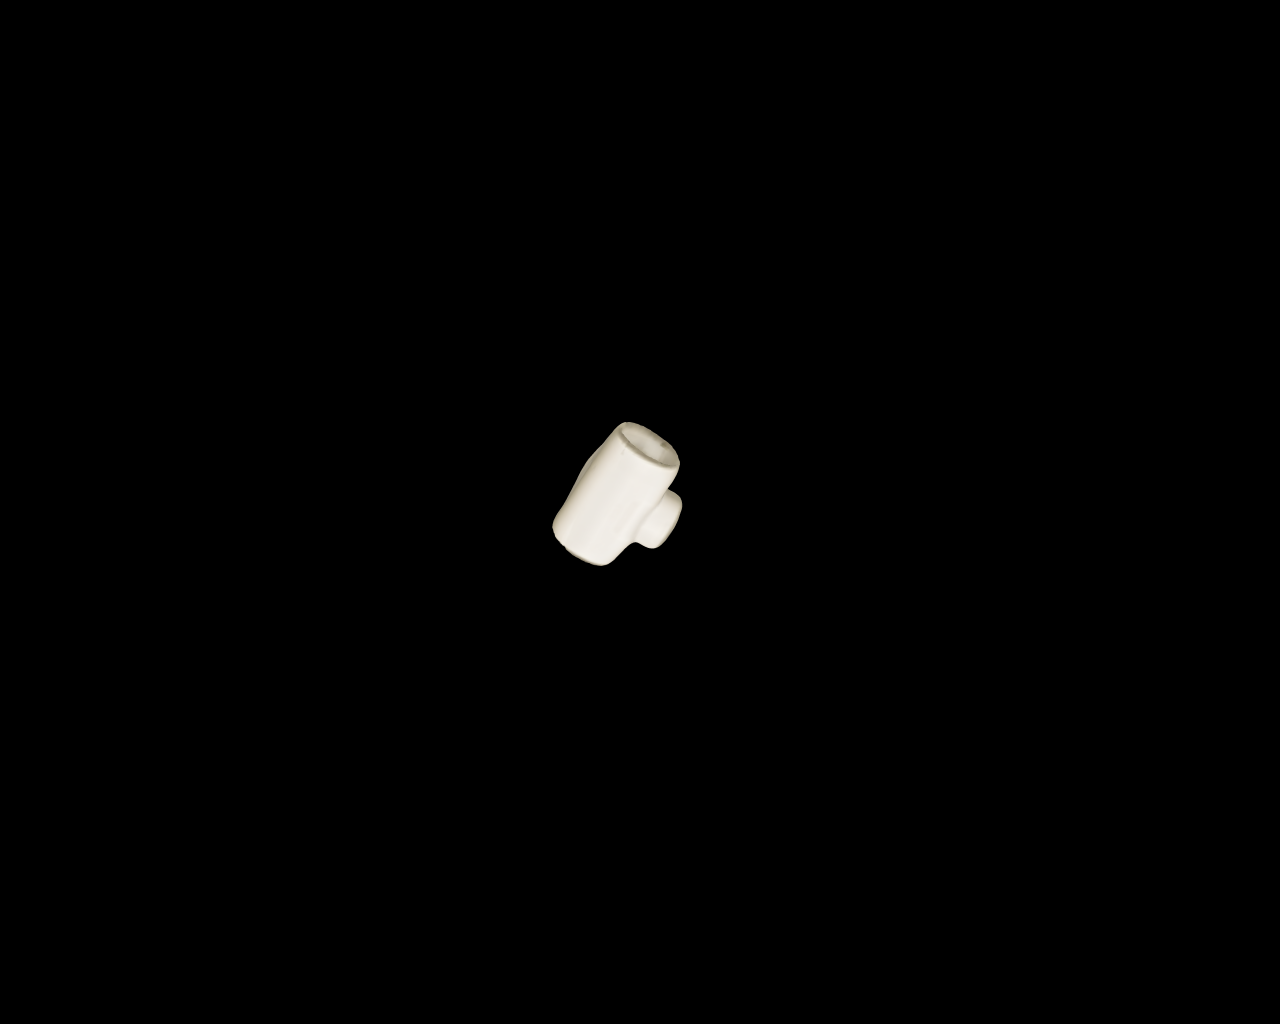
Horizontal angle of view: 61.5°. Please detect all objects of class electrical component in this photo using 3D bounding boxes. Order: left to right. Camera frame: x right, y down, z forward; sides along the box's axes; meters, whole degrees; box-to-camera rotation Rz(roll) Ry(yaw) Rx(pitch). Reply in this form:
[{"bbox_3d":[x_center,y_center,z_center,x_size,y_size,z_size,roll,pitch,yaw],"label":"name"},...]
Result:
[{"bbox_3d":[0.001,-0.003,0.650,0.079,0.077,0.043,29,24,-14],"label":"electrical component"}]
